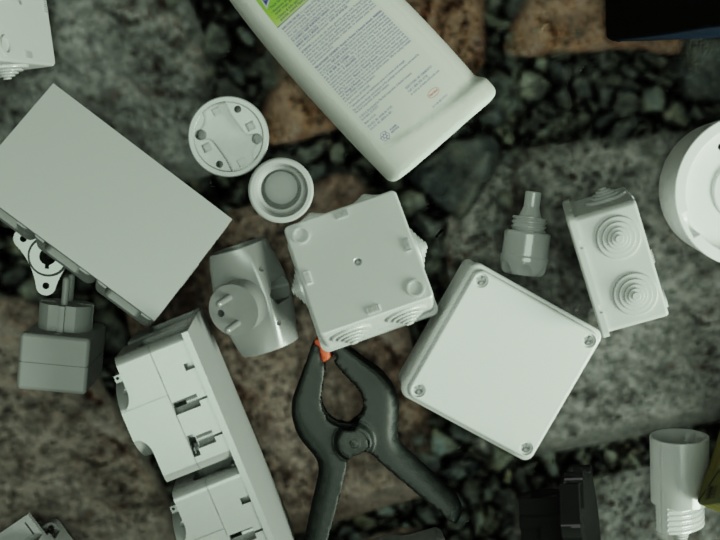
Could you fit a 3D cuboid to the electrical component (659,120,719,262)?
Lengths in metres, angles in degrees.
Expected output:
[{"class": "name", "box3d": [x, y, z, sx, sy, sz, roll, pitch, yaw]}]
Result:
[{"class": "electrical component", "box3d": [0.270, -0.059, 0.778, 0.108, 0.060, 0.108, 0, 97, -4]}]

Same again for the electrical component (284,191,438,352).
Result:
[{"class": "electrical component", "box3d": [0.000, 0.000, 0.760, 0.100, 0.048, 0.099, -19, 75, -1]}]

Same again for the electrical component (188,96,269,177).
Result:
[{"class": "electrical component", "box3d": [-0.091, -0.094, 0.758, 0.055, 0.047, 0.055, 0, 97, -4]}]

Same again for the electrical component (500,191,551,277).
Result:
[{"class": "electrical component", "box3d": [0.123, -0.027, 0.786, 0.035, 0.035, 0.061, 7, 94, -4]}]

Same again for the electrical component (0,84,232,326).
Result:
[{"class": "electrical component", "box3d": [-0.178, -0.041, 0.743, 0.150, 0.062, 0.089, 37, 75, -7]}]

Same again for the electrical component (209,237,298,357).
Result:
[{"class": "electrical component", "box3d": [-0.081, 0.023, 0.758, 0.043, 0.079, 0.077, -15, 98, 19]}]

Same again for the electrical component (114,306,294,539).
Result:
[{"class": "electrical component", "box3d": [-0.108, 0.129, 0.755, 0.060, 0.105, 0.186, -21, 98, -1]}]

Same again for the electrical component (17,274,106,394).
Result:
[{"class": "electrical component", "box3d": [-0.208, 0.042, 0.758, 0.047, 0.065, 0.076, 6, 96, -4]}]

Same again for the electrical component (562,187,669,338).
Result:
[{"class": "electrical component", "box3d": [0.180, -0.009, 0.761, 0.048, 0.099, 0.099, -17, 98, 12]}]

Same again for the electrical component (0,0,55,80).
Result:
[{"class": "electrical component", "box3d": [-0.247, -0.176, 0.714, 0.048, 0.100, 0.099, -5, 97, 10]}]

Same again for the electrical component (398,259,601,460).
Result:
[{"class": "electrical component", "box3d": [0.100, 0.064, 0.785, 0.109, 0.056, 0.108, 29, 94, -6]}]

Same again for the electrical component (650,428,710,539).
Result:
[{"class": "electrical component", "box3d": [0.242, 0.165, 0.812, 0.043, 0.043, 0.081, -3, 97, -3]}]

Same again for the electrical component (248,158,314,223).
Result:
[{"class": "electrical component", "box3d": [-0.055, -0.058, 0.755, 0.044, 0.065, 0.044, -1, 97, -4]}]

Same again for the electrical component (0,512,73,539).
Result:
[{"class": "electrical component", "box3d": [-0.230, 0.215, 0.779, 0.042, 0.064, 0.081, -34, 98, 0]}]

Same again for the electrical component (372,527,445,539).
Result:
[{"class": "electrical component", "box3d": [0.026, 0.232, 0.801, 0.089, 0.055, 0.050, -16, 98, -1]}]
